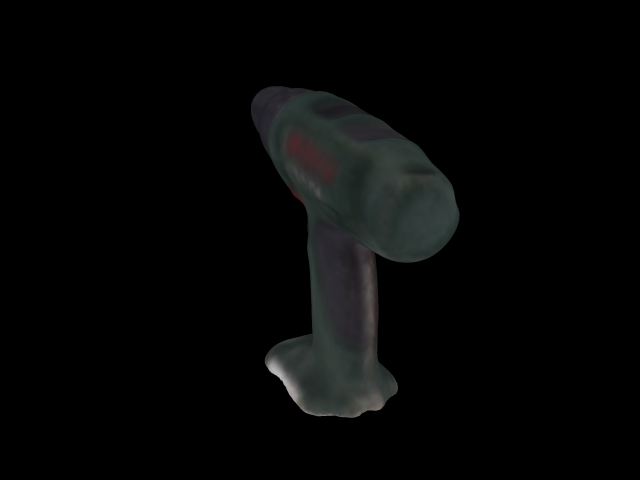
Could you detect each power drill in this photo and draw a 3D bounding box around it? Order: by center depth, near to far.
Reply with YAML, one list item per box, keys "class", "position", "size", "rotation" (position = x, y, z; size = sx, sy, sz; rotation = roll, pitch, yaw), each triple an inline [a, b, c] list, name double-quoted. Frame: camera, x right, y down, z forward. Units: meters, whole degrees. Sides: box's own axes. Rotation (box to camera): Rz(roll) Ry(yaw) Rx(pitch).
- class: "power drill"
  position: [0.004, 0.001, 0.400]
  size: [0.076, 0.208, 0.228]
  rotation: [-8, 18, -26]
